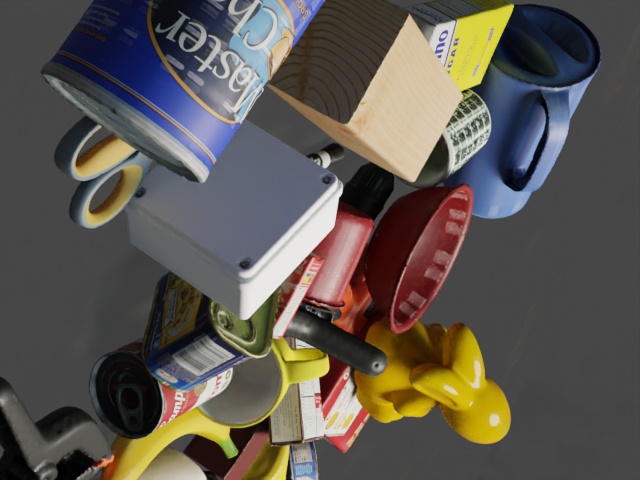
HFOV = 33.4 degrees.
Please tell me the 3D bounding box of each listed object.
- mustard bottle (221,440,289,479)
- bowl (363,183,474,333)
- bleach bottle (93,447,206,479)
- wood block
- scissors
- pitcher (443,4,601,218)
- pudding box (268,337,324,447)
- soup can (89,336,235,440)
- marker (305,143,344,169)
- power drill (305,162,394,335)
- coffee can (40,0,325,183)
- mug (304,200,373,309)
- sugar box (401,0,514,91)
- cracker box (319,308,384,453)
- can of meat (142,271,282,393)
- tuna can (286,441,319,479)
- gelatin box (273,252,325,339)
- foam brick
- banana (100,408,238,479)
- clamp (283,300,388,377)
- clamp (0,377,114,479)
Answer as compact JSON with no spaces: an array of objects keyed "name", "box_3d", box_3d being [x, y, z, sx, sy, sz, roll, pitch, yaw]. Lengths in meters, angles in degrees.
[{"name":"mustard bottle","box_3d":[-0.076,0.302,1.245,0.096,0.058,0.192,-52,161,-33]},{"name":"bowl","box_3d":[0.089,0.009,1.047,0.162,0.055,0.162,-50,156,-33]},{"name":"bleach bottle","box_3d":[-0.194,0.246,0.870,0.250,0.068,0.103,-9,126,-63]},{"name":"wood block","box_3d":[0.036,-0.122,0.834,0.091,0.090,0.206,-60,160,2]},{"name":"scissors","box_3d":[-0.099,-0.070,0.695,0.201,0.016,0.096,-33,150,-50]},{"name":"pitcher","box_3d":[0.216,-0.128,1.197,0.149,0.145,0.243,-47,160,-34]},{"name":"pudding box","box_3d":[-0.027,0.149,1.076,0.090,0.039,0.113,29,54,-74]},{"name":"soup can","box_3d":[-0.120,0.105,0.827,0.102,0.068,0.069,-22,139,-60]},{"name":"marker","box_3d":[-0.014,-0.062,0.910,0.120,0.020,0.020,-31,146,-53]},{"name":"power drill","box_3d":[0.028,0.020,1.083,0.184,0.057,0.187,-54,158,-3]},{"name":"coffee can","box_3d":[-0.067,-0.116,0.573,0.140,0.103,0.102,-57,161,-6]},{"name":"mug","box_3d":[-0.006,0.001,0.939,0.117,0.093,0.081,-120,-127,-77]},{"name":"sugar box","box_3d":[0.118,-0.181,1.013,0.175,0.048,0.093,-32,148,-54]},{"name":"cracker box","box_3d":[0.030,0.150,1.258,0.164,0.072,0.213,-56,160,-11]},{"name":"can of meat","box_3d":[-0.079,0.052,0.774,0.084,0.057,0.102,-31,-144,34]},{"name":"tuna can","box_3d":[-0.025,0.271,1.282,0.033,0.086,0.086,-5,142,-10]},{"name":"gelatin box","box_3d":[-0.052,0.024,0.838,0.073,0.089,0.030,-61,159,6]},{"name":"foam brick","box_3d":[-0.088,0.198,1.067,0.078,0.053,0.051,-55,160,-10]},{"name":"banana","box_3d":[-0.126,0.168,0.919,0.037,0.069,0.197,-24,169,26]},{"name":"clamp","box_3d":[-0.030,0.063,0.927,0.039,0.171,0.120,-62,-158,-2]},{"name":"clamp","box_3d":[-0.204,0.154,0.741,0.165,0.036,0.209,-64,162,13]}]
